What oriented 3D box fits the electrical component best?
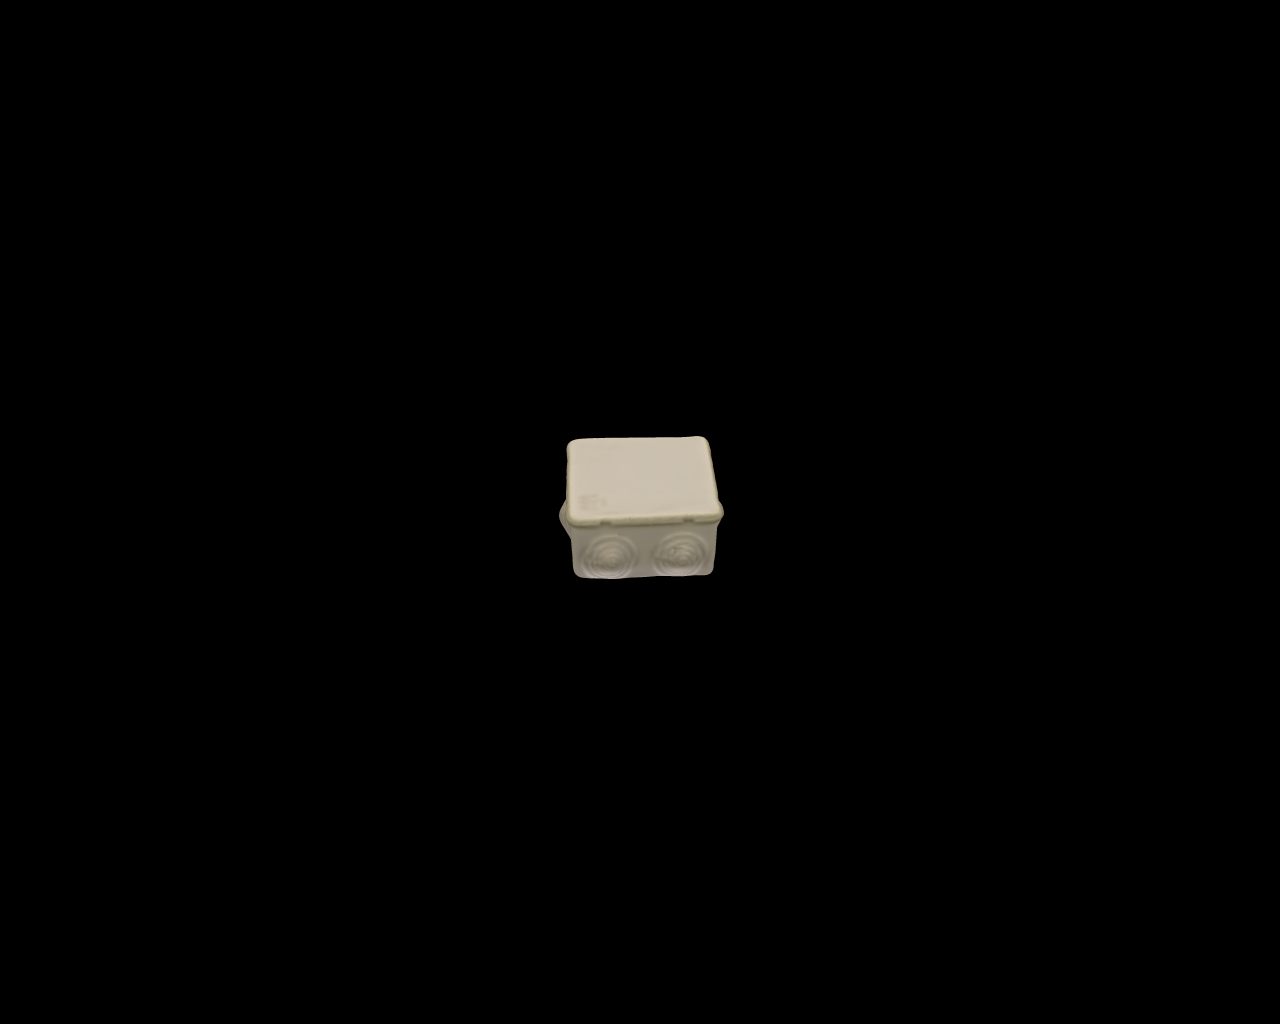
[{"bbox_3d":[0.001,-0.003,0.650,0.100,0.048,0.100,-2,36,-2],"label":"electrical component"}]
